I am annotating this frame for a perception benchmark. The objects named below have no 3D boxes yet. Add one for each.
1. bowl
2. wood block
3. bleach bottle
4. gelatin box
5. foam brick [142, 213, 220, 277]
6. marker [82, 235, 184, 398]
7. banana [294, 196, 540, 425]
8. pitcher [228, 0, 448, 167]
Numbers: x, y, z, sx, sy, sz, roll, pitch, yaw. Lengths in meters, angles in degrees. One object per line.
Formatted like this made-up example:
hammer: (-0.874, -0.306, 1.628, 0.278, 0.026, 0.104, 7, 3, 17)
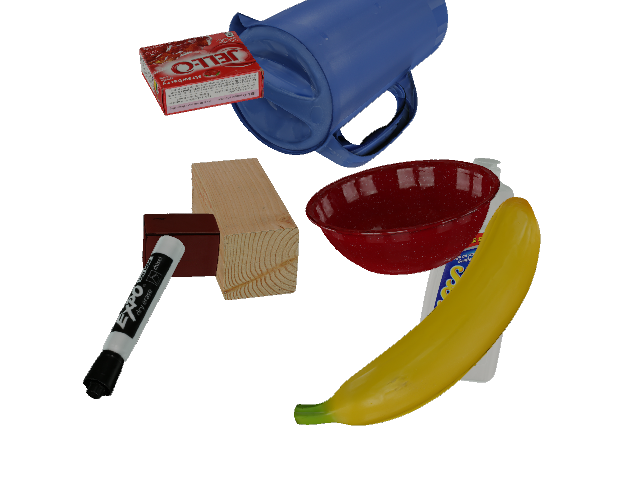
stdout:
bowl: (0.072, -0.015, 0.890, 0.162, 0.055, 0.162, -10, 22, 4)
wood block: (-0.098, -0.019, 1.328, 0.090, 0.090, 0.206, -6, 29, -16)
bleach bottle: (0.166, 0.031, 1.214, 0.103, 0.251, 0.068, 9, 16, 14)
gelatin box: (-0.100, -0.142, 0.899, 0.089, 0.030, 0.073, -14, 41, -17)
foam brick: (-0.148, 0.005, 1.126, 0.078, 0.051, 0.053, -1, 24, -12)
marker: (-0.117, 0.047, 0.672, 0.020, 0.121, 0.020, 15, -37, 11)
banana: (0.071, 0.040, 0.592, 0.197, 0.037, 0.070, -40, 42, -23)
pitcher: (0.032, -0.186, 1.080, 0.145, 0.149, 0.242, 16, 38, 34)
